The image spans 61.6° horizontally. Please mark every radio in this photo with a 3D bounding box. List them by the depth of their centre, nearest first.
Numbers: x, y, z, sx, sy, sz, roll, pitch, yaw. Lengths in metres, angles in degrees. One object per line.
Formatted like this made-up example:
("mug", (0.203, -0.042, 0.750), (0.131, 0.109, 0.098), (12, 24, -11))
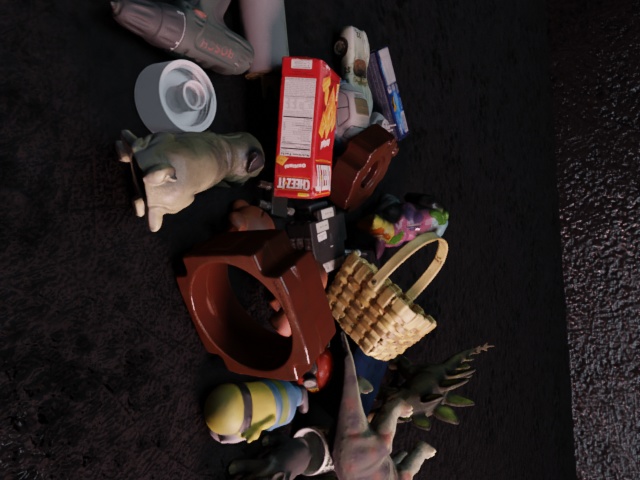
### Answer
("radio", (0.074, 0.238, 1.072), (0.131, 0.073, 0.229), (57, 49, -36))

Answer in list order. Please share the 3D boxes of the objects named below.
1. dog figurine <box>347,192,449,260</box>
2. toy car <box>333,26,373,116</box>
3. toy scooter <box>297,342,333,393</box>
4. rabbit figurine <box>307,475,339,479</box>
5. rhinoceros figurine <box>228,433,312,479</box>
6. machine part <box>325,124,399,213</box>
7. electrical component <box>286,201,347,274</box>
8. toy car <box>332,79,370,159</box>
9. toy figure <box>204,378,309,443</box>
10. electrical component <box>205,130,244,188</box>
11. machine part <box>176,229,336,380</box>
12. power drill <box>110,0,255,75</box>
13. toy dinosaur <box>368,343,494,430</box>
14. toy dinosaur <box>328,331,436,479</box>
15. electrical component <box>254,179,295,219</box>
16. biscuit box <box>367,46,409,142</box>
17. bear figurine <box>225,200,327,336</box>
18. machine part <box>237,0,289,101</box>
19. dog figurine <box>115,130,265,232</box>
("dog figurine", (0.163, -0.028, 1.123), (0.219, 0.192, 0.108), (-38, 126, -64))
("toy car", (0.071, -0.333, 1.103), (0.073, 0.056, 0.201), (-9, 95, -53))
("toy scooter", (-0.019, 0.177, 0.919), (0.135, 0.075, 0.183), (39, 46, -86))
("rabbit figurine", (-0.013, 0.501, 0.939), (0.159, 0.121, 0.170), (-41, 139, -54))
("rhinoceros figurine", (-0.081, 0.375, 0.828), (0.190, 0.112, 0.073), (-26, 112, -59))
("machine part", (0.081, -0.135, 1.037), (0.179, 0.056, 0.179), (-48, 164, -19))
("electrical component", (-0.002, -0.003, 0.992), (0.115, 0.058, 0.134), (-18, 103, -54))
("toy car", (0.045, -0.237, 1.024), (0.109, 0.103, 0.161), (-1, 91, -50))
("toy figure", (-0.098, 0.255, 0.835), (0.180, 0.082, 0.089), (-5, 74, -46))
("electrical component", (-0.152, -0.122, 0.812), (0.102, 0.045, 0.078), (-6, 122, -50))
("machine part", (-0.089, 0.088, 0.752), (0.087, 0.201, 0.201), (-39, 119, -49))
("power drill", (-0.170, -0.350, 0.752), (0.232, 0.086, 0.207), (18, 77, -54))
("toy dinosaur", (0.234, 0.322, 1.177), (0.471, 0.199, 0.105), (-28, 114, -48))
("toy dinosaur", (0.086, 0.371, 0.911), (0.404, 0.131, 0.192), (55, 47, -9))
("electrical component", (-0.076, -0.071, 0.925), (0.094, 0.021, 0.063), (13, 78, -52))
("biscuit box", (0.138, -0.315, 1.186), (0.059, 0.063, 0.202), (-43, 122, -46))
("bear figurine", (-0.088, 0.037, 0.848), (0.195, 0.120, 0.132), (37, 102, -17))
("machine part", (-0.093, -0.349, 0.869), (0.079, 0.079, 0.243), (-13, 99, -53))
("dog figurine", (-0.143, -0.099, 0.682), (0.190, 0.173, 0.121), (-18, 115, -23))
